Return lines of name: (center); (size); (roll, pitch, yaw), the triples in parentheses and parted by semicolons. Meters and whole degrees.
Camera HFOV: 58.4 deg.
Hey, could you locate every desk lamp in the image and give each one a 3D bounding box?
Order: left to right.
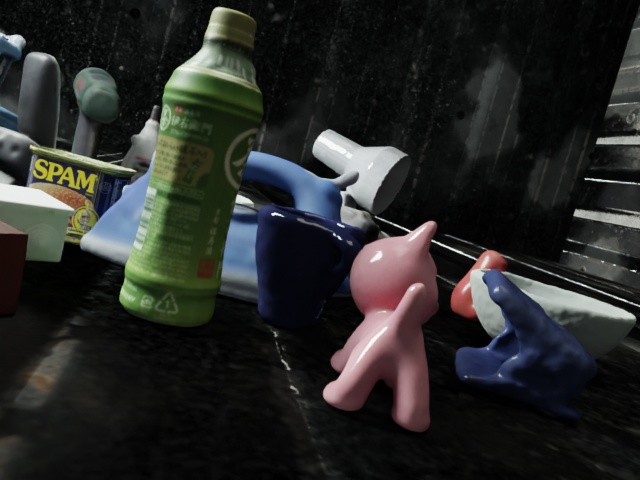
desk lamp: (0.043, -0.084, 1.045); (0.202, 0.213, 0.118); (17, 7, 23)

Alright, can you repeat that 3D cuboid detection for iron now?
iron: (-0.089, -0.027, 0.556); (0.258, 0.141, 0.118); (14, 6, -7)

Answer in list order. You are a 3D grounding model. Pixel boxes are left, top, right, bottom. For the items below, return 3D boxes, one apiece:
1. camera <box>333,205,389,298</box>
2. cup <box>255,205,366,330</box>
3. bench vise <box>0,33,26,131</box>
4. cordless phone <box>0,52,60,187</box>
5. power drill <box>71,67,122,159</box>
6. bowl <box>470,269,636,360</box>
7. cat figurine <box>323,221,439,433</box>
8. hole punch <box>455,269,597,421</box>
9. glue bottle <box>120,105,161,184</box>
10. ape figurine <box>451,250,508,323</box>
camera: (0.006, 0.003, 0.707); (0.136, 0.101, 0.144); (18, 7, 28)
cup: (-0.009, 0.029, 0.466); (0.092, 0.095, 0.117); (11, 7, -31)
bench vise: (-0.516, -0.216, 0.864); (0.121, 0.220, 0.207); (15, 6, 4)
cordless phone: (-0.387, -0.148, 0.728); (0.147, 0.185, 0.094); (17, 7, 20)
power drill: (-0.388, -0.186, 0.955); (0.076, 0.208, 0.228); (11, 7, -32)
bowl: (0.232, 0.088, 0.602); (0.167, 0.075, 0.167); (15, 6, -1)
cat figurine: (0.049, 0.042, 0.375); (0.067, 0.118, 0.128); (15, 6, 0)
hole punch: (0.168, 0.078, 0.460); (0.101, 0.091, 0.109); (16, 6, 10)
glue bottle: (-0.308, -0.153, 1.013); (0.078, 0.173, 0.037); (12, 7, -27)
ape figurine: (0.212, 0.059, 0.730); (0.076, 0.092, 0.078); (16, 6, 13)
